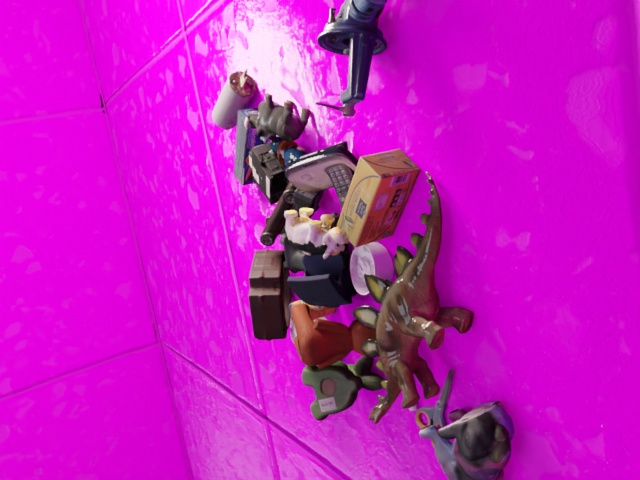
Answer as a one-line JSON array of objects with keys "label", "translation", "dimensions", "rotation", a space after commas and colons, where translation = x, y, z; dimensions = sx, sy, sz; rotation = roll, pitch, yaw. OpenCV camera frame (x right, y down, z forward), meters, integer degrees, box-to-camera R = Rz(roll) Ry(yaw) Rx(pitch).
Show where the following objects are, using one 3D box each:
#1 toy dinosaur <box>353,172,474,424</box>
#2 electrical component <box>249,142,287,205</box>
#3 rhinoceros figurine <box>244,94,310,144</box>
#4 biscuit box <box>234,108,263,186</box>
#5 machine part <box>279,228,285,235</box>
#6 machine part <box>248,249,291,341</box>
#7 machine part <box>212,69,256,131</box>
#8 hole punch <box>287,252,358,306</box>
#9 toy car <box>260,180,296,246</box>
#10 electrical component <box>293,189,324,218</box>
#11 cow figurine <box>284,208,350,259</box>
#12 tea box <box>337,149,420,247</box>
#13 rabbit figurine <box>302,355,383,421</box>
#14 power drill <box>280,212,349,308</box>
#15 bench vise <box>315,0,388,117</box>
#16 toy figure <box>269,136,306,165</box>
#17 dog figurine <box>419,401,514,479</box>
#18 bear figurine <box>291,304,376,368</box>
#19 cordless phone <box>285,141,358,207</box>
[{"label": "toy dinosaur", "translation": [0.158, 0.123, 0.952], "dimensions": [0.199, 0.105, 0.470], "rotation": [35, 115, 41]}, {"label": "electrical component", "translation": [-0.129, -0.173, 1.341], "dimensions": [0.134, 0.058, 0.114], "rotation": [56, 156, 27]}, {"label": "rhinoceros figurine", "translation": [-0.100, -0.271, 1.228], "dimensions": [0.191, 0.073, 0.112], "rotation": [27, 108, 47]}, {"label": "biscuit box", "translation": [-0.185, -0.244, 1.419], "dimensions": [0.063, 0.059, 0.202], "rotation": [50, 142, 38]}, {"label": "machine part", "translation": [-0.086, -0.017, 1.385], "dimensions": [0.139, 0.039, 0.084], "rotation": [56, 136, 32]}, {"label": "machine part", "translation": [-0.124, 0.139, 1.379], "dimensions": [0.201, 0.087, 0.201], "rotation": [-88, -3, -61]}, {"label": "machine part", "translation": [-0.230, -0.365, 1.421], "dimensions": [0.243, 0.079, 0.079], "rotation": [-39, 70, 57]}, {"label": "hole punch", "translation": [0.005, 0.096, 1.134], "dimensions": [0.142, 0.092, 0.115], "rotation": [-8, 116, 29]}, {"label": "toy car", "translation": [-0.089, -0.071, 1.296], "dimensions": [0.202, 0.053, 0.089], "rotation": [-57, 11, 32]}, {"label": "electrical component", "translation": [-0.024, -0.106, 1.195], "dimensions": [0.048, 0.075, 0.119], "rotation": [25, 129, 9]}, {"label": "cow figurine", "translation": [-0.003, -0.003, 1.109], "dimensions": [0.168, 0.068, 0.098], "rotation": [25, 120, 42]}, {"label": "tea box", "translation": [0.105, -0.075, 0.985], "dimensions": [0.068, 0.098, 0.169], "rotation": [53, 142, 31]}, {"label": "rabbit figurine", "translation": [0.057, 0.309, 1.207], "dimensions": [0.159, 0.170, 0.121], "rotation": [-28, 78, 17]}, {"label": "power drill", "translation": [-0.006, 0.029, 1.242], "dimensions": [0.208, 0.086, 0.231], "rotation": [16, 120, 47]}, {"label": "bench vise", "translation": [0.066, -0.329, 0.890], "dimensions": [0.224, 0.129, 0.240], "rotation": [-171, 87, -65]}, {"label": "toy figure", "translation": [-0.070, -0.197, 1.254], "dimensions": [0.155, 0.064, 0.057], "rotation": [49, -179, 44]}, {"label": "dog figurine", "translation": [0.281, 0.396, 0.906], "dimensions": [0.191, 0.108, 0.219], "rotation": [-41, 73, 54]}, {"label": "bear figurine", "translation": [0.046, 0.197, 1.143], "dimensions": [0.132, 0.196, 0.120], "rotation": [-121, 21, -61]}, {"label": "cordless phone", "translation": [0.025, -0.097, 1.100], "dimensions": [0.147, 0.089, 0.184], "rotation": [-14, 107, 29]}]
